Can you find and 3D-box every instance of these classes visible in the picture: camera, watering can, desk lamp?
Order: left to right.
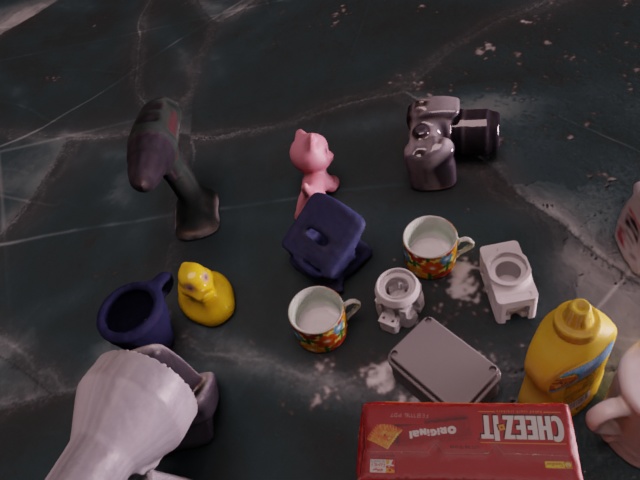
[{"bbox_3d":[-0.194,0.245,0.578,0.117,0.214,0.203,4,53,18],"label":"desk lamp"},{"bbox_3d":[0.202,-0.159,0.871,0.136,0.101,0.143,1,53,16],"label":"camera"},{"bbox_3d":[0.337,0.136,0.537,0.173,0.194,0.100,-36,52,-14],"label":"watering can"}]

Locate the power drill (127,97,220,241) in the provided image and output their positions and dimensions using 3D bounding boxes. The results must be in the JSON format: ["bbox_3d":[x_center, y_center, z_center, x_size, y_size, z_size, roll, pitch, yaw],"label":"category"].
[{"bbox_3d":[-0.222,-0.099,0.864,0.075,0.209,0.229,-15,50,3],"label":"power drill"}]

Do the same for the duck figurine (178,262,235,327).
[{"bbox_3d":[-0.171,0.062,0.801,0.077,0.086,0.104,-36,52,-14],"label":"duck figurine"}]

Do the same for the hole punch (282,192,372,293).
[{"bbox_3d":[0.007,0.003,0.799,0.108,0.091,0.101,34,67,34],"label":"hole punch"}]

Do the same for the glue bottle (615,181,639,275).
[{"bbox_3d":[0.390,-0.035,0.674,0.037,0.173,0.078,-14,50,4],"label":"glue bottle"}]

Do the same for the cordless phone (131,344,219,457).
[{"bbox_3d":[-0.206,0.175,0.655,0.147,0.185,0.094,-21,50,-2],"label":"cordless phone"}]

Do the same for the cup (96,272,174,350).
[{"bbox_3d":[-0.230,0.107,0.775,0.091,0.095,0.118,22,61,29],"label":"cup"}]

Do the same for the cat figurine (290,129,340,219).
[{"bbox_3d":[-0.014,-0.108,0.875,0.067,0.118,0.128,-3,51,13],"label":"cat figurine"}]
